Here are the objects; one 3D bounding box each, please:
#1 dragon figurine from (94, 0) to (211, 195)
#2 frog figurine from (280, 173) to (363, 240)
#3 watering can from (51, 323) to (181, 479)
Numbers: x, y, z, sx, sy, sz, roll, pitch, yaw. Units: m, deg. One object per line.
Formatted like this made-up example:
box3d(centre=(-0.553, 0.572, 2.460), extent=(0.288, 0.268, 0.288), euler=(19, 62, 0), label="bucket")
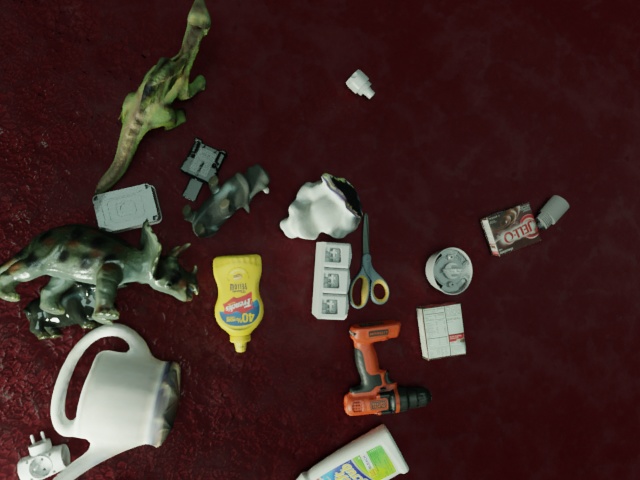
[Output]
box3d(centre=(-0.310, -0.260, 0.947), extent=(0.122, 0.242, 0.413), euler=(29, 81, -12), label="dragon figurine")
box3d(centre=(0.003, -0.053, 1.063), extent=(0.136, 0.125, 0.157), euler=(43, 118, -13), label="frog figurine")
box3d(centre=(-0.383, 0.333, 0.948), extent=(0.224, 0.102, 0.353), euler=(11, 71, -7), label="watering can")
